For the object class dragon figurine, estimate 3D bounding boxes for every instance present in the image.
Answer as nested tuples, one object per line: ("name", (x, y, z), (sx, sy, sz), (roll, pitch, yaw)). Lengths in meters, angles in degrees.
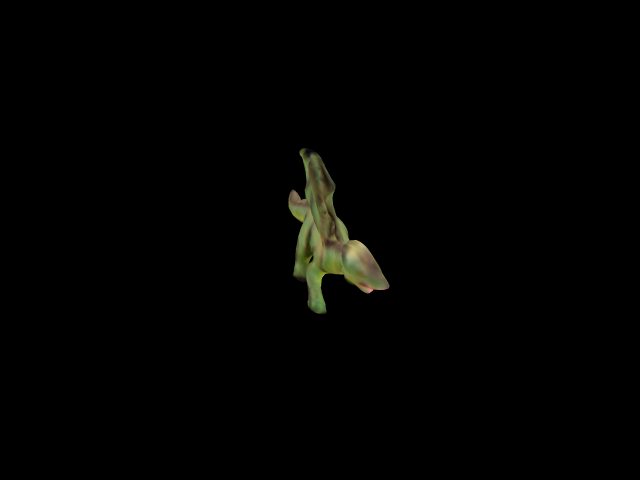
("dragon figurine", (0.003, -0.043, 0.850), (0.123, 0.237, 0.419), (-14, 44, -16))
